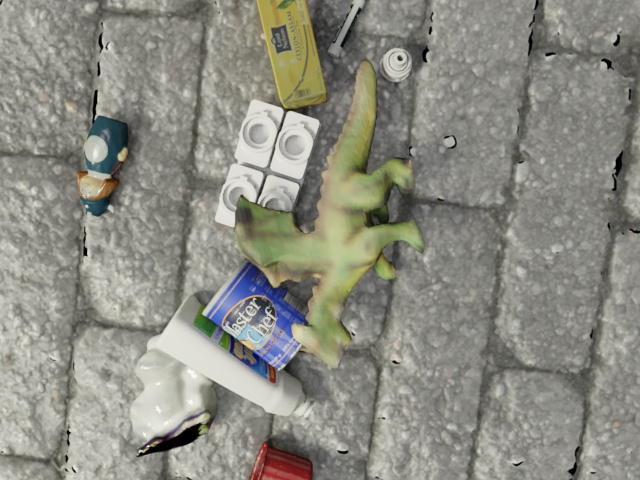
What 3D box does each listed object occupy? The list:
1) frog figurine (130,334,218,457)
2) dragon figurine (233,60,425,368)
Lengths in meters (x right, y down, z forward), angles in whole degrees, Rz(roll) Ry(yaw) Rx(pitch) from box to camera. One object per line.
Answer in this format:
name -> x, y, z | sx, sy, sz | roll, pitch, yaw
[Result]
frog figurine -> -0.232, 0.231, 0.793 | 0.136, 0.121, 0.162 | -37, 58, 12
dragon figurine -> 0.002, -0.036, 0.711 | 0.244, 0.121, 0.411 | -11, 88, -18
